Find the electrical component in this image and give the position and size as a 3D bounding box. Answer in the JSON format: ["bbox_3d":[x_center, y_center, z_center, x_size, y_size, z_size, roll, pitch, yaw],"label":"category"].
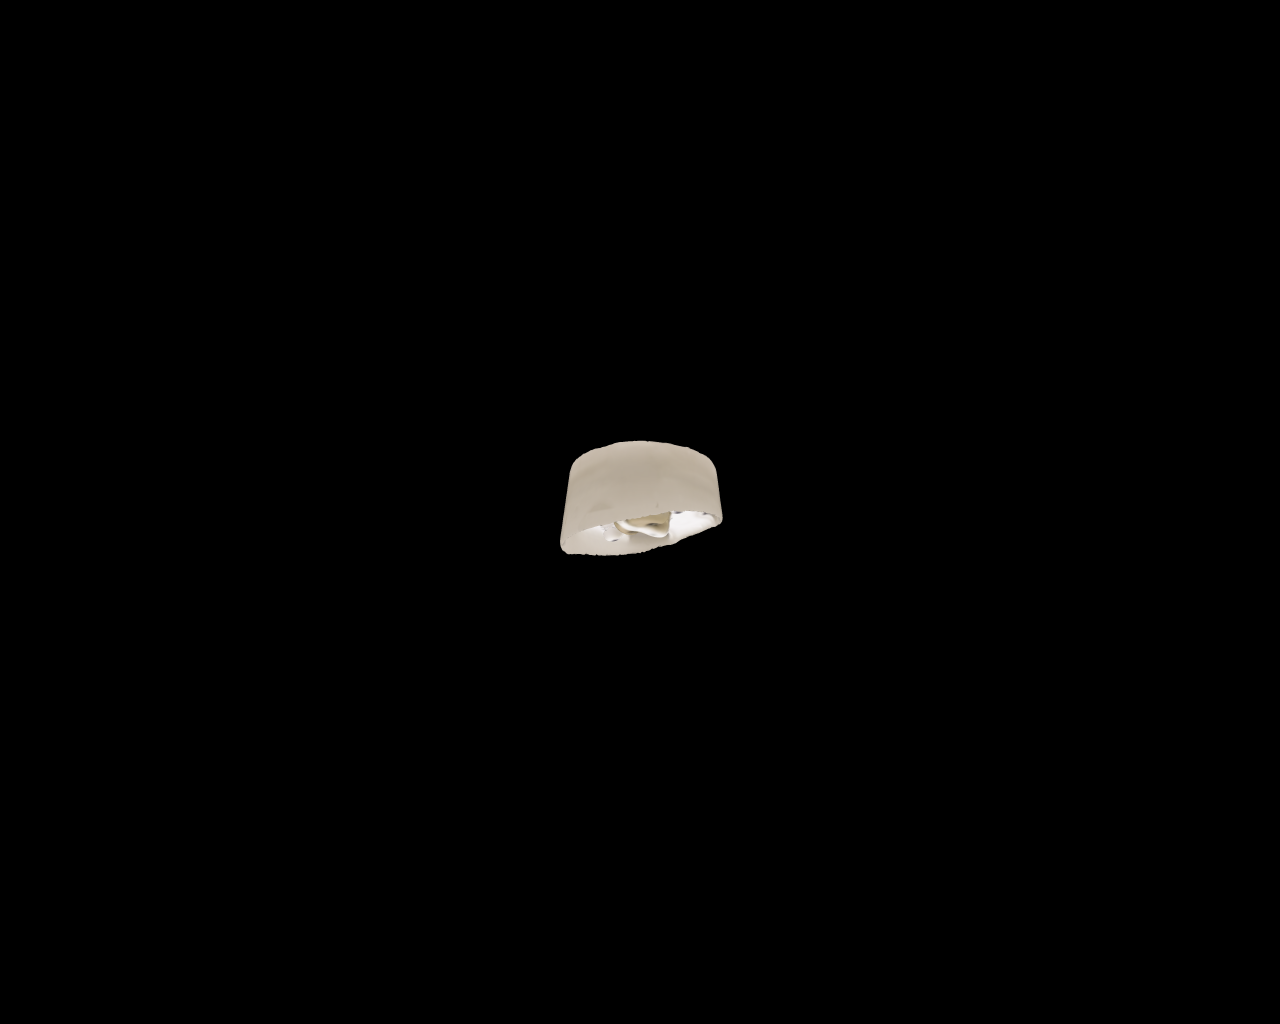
[{"bbox_3d":[0.001,-0.003,0.650,0.099,0.064,0.099,0,-22,0],"label":"electrical component"}]
